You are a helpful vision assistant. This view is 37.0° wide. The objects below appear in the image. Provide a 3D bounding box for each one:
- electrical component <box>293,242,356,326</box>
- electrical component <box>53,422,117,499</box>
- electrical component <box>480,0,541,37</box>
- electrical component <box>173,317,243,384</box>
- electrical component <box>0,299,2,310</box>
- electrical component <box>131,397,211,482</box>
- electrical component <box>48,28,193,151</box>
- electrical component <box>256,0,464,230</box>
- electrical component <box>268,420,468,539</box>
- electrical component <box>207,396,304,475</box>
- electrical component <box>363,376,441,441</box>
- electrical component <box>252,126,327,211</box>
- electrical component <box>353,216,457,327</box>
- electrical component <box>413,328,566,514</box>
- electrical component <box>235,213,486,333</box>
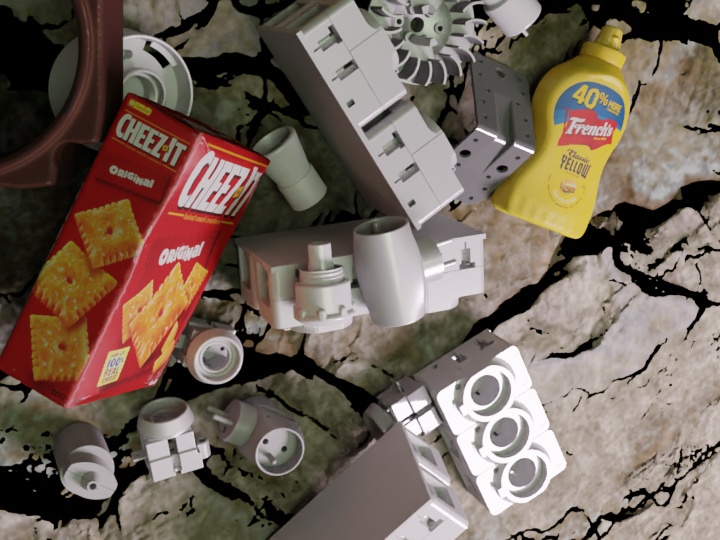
[{"bbox_3d":[-0.029,0.010,0.820,0.048,0.048,0.062,-8,100,-20],"label":"electrical component"},{"bbox_3d":[-0.224,0.159,0.877,0.043,0.081,0.043,-6,106,-21],"label":"electrical component"},{"bbox_3d":[0.124,-0.239,0.936,0.078,0.040,0.040,43,86,-26],"label":"electrical component"},{"bbox_3d":[-0.126,0.067,0.907,0.066,0.055,0.048,15,98,-25],"label":"electrical component"},{"bbox_3d":[-0.325,0.021,0.783,0.109,0.109,0.056,21,93,-26],"label":"electrical component"},{"bbox_3d":[-0.164,0.142,0.918,0.066,0.048,0.055,-14,117,-18],"label":"electrical component"},{"bbox_3d":[-0.183,-0.138,0.837,0.099,0.064,0.099,-10,107,-34],"label":"electrical component"},{"bbox_3d":[0.004,-0.133,0.878,0.060,0.105,0.186,-38,115,-9],"label":"electrical component"},{"bbox_3d":[0.002,0.239,0.952,0.186,0.105,0.060,-44,120,13],"label":"electrical component"},{"bbox_3d":[-0.095,0.135,0.926,0.079,0.077,0.043,27,93,-26],"label":"electrical component"},{"bbox_3d":[0.037,0.135,0.998,0.055,0.048,0.066,-32,112,-18],"label":"electrical component"},{"bbox_3d":[-0.057,-0.082,0.904,0.044,0.044,0.065,-40,120,-8],"label":"electrical component"},{"bbox_3d":[0.040,-0.004,0.843,0.079,0.043,0.077,-18,110,-18],"label":"electrical component"},{"bbox_3d":[0.127,0.147,1.030,0.089,0.062,0.150,-31,113,-12],"label":"electrical component"},{"bbox_3d":[0.000,0.000,0.913,0.186,0.105,0.060,-9,107,-20],"label":"electrical component"}]
